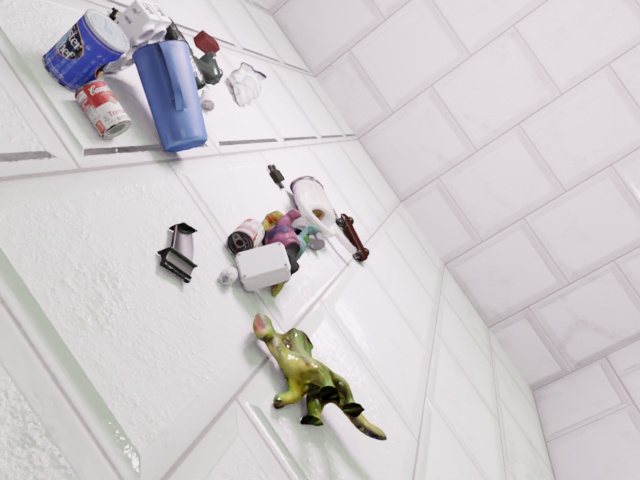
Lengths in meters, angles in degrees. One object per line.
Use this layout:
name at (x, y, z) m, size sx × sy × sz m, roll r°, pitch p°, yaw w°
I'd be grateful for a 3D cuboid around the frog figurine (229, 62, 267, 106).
frog figurine at (-0.279, -0.555, 1.895) m, size 0.135 × 0.123 × 0.162 m, roll 41°, pitch 58°, yaw -56°

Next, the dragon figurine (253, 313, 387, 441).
dragon figurine at (-0.008, 0.286, 1.137) m, size 0.404 × 0.121 × 0.248 m, roll 42°, pitch 15°, yaw -35°

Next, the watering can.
watering can at (0.005, -0.088, 1.754) m, size 0.342 × 0.103 × 0.229 m, roll 40°, pitch 23°, yaw -48°
